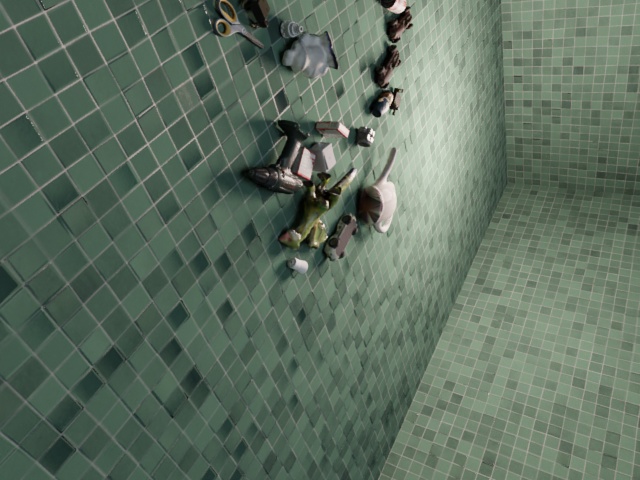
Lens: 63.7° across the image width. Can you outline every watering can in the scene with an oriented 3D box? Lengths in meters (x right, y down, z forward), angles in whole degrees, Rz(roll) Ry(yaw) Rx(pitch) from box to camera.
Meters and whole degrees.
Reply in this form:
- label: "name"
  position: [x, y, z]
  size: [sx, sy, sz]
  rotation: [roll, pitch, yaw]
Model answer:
- label: "watering can"
  position: [0.241, -0.190, 2.041]
  size: [0.226, 0.104, 0.344]
  rotation: [-17, 113, -55]

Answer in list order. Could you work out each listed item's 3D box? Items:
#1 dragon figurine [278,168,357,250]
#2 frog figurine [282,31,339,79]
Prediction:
- label: "dragon figurine"
  position: [0.005, -0.087, 1.723]
  size: [0.416, 0.123, 0.237]
  rotation: [-31, 141, -49]
- label: "frog figurine"
  position: [-0.042, -0.539, 1.520]
  size: [0.160, 0.125, 0.134]
  rotation: [-22, 134, -14]
